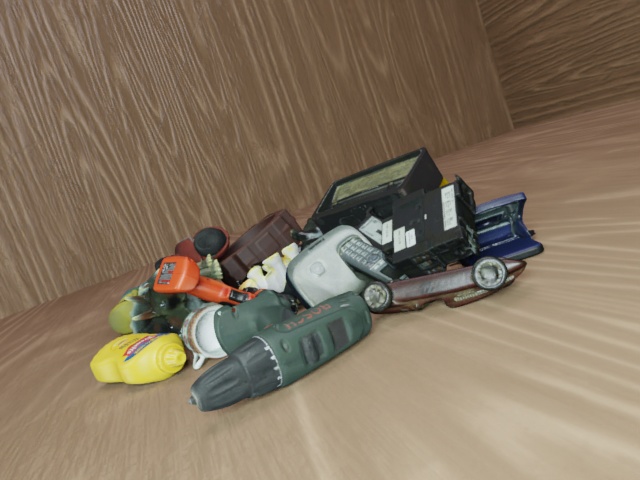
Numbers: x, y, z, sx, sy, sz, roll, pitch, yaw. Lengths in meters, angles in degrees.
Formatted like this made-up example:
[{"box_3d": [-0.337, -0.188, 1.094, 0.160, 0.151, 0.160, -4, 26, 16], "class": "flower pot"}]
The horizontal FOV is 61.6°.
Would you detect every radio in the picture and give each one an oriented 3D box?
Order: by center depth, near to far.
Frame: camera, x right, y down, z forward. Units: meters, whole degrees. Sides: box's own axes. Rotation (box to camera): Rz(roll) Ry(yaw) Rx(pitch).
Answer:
[{"box_3d": [0.099, -0.075, 0.983, 0.230, 0.073, 0.131, -18, 29, 43], "class": "radio"}]

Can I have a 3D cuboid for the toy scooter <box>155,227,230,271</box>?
[{"box_3d": [-0.277, 0.032, 1.225, 0.184, 0.075, 0.135, -29, -11, 6], "class": "toy scooter"}]

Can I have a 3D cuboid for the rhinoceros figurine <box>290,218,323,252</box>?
[{"box_3d": [-0.002, -0.003, 1.123, 0.112, 0.073, 0.190, -16, 34, 25], "class": "rhinoceros figurine"}]

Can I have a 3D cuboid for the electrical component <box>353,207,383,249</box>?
[{"box_3d": [0.107, 0.006, 0.877, 0.075, 0.119, 0.047, -49, -20, -26], "class": "electrical component"}]

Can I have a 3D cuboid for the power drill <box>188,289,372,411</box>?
[{"box_3d": [-0.068, 0.119, 0.653, 0.232, 0.086, 0.207, -21, 4, -24], "class": "power drill"}]

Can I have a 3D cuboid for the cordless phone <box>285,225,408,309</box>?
[{"box_3d": [0.055, 0.063, 0.781, 0.146, 0.088, 0.184, -36, 40, -29], "class": "cordless phone"}]

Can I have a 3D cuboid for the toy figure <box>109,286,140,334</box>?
[{"box_3d": [-0.423, 0.157, 1.222, 0.089, 0.082, 0.180, -39, 17, -4], "class": "toy figure"}]

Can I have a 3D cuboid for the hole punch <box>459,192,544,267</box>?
[{"box_3d": [0.250, -0.014, 0.790, 0.142, 0.092, 0.116, -22, 4, 5], "class": "hole punch"}]

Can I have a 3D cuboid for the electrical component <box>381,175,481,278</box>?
[{"box_3d": [0.144, -0.012, 0.728, 0.134, 0.058, 0.115, -23, 42, 35], "class": "electrical component"}]

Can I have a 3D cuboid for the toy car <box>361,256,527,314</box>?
[{"box_3d": [0.147, 0.058, 0.653, 0.202, 0.053, 0.089, -14, -11, 25], "class": "toy car"}]

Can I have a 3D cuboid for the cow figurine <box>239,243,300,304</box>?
[{"box_3d": [-0.077, 0.081, 0.942, 0.068, 0.098, 0.167, -31, -5, -40], "class": "cow figurine"}]

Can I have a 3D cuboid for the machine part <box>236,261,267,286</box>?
[{"box_3d": [-0.113, 0.082, 1.050, 0.039, 0.084, 0.139, -44, 11, -32], "class": "machine part"}]

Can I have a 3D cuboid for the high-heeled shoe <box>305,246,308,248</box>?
[{"box_3d": [0.065, 0.051, 0.963, 0.249, 0.086, 0.145, 2, -31, -1], "class": "high-heeled shoe"}]

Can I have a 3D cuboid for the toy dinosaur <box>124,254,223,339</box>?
[{"box_3d": [-0.273, 0.117, 1.045, 0.192, 0.131, 0.405, -21, 1, -16], "class": "toy dinosaur"}]

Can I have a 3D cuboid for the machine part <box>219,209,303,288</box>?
[{"box_3d": [-0.144, 0.026, 1.239, 0.201, 0.087, 0.201, -44, 14, -21], "class": "machine part"}]

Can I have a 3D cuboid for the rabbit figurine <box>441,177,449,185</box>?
[{"box_3d": [0.220, -0.045, 1.080, 0.173, 0.122, 0.162, -7, -13, -46], "class": "rabbit figurine"}]
